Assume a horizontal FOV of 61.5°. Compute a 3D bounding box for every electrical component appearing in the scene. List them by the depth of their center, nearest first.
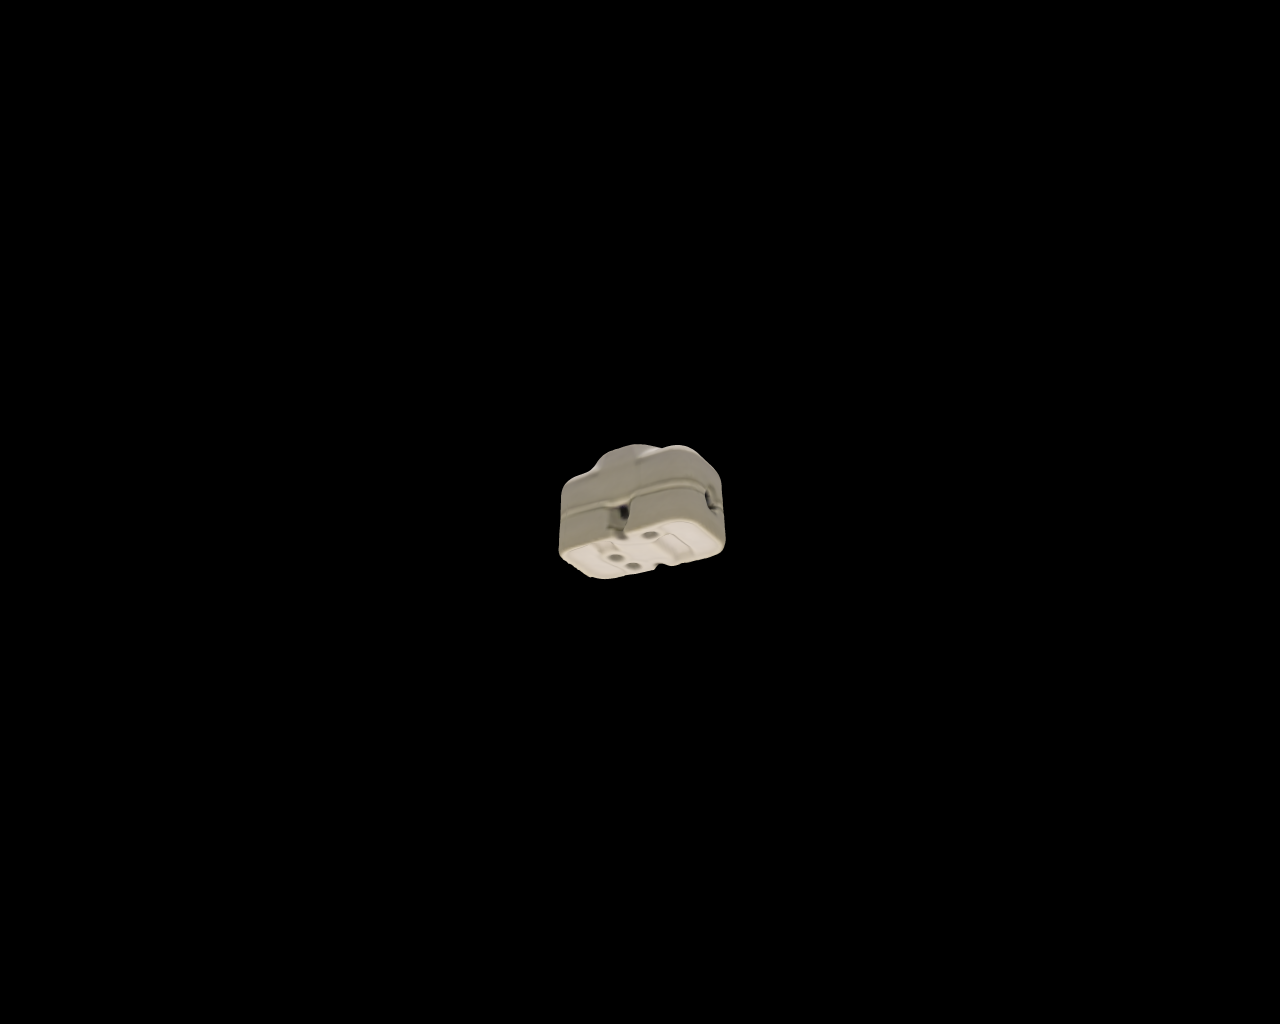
[{"bbox_3d":[0.001,-0.003,0.650,0.095,0.059,0.053,-15,-32,27],"label":"electrical component"}]
